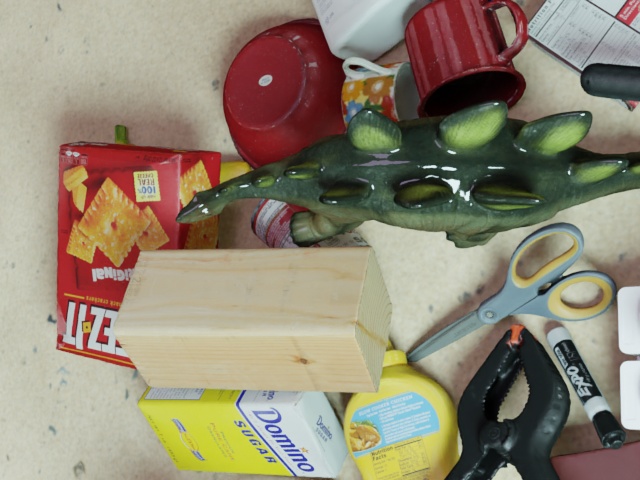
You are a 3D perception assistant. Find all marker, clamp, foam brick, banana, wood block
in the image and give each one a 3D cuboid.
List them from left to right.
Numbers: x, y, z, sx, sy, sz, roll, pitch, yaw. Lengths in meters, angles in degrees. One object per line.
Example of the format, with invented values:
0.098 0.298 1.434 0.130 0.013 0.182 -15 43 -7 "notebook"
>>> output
-0.157 -0.068 1.091 0.198 0.037 0.069 19 93 33 "banana"
-0.053 0.067 0.892 0.206 0.091 0.090 -1 51 18 "wood block"
0.148 0.158 0.802 0.165 0.036 0.210 -7 50 43 "clamp"
0.202 0.112 0.810 0.020 0.020 0.121 -43 33 18 "marker"
0.222 0.180 0.797 0.078 0.051 0.053 -18 73 29 "foam brick"
0.266 -0.106 0.751 0.171 0.120 0.039 -127 26 -68 "clamp"

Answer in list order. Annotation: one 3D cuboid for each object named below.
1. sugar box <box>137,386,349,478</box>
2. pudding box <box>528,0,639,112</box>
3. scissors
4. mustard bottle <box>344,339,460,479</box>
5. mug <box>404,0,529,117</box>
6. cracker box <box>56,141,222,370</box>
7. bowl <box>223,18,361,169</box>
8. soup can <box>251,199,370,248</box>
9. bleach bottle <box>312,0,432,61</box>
-0.069 0.167 0.959 0.177 0.093 0.048 -4 36 34 "sugar box"
0.234 -0.172 0.865 0.114 0.039 0.090 44 106 32 "pudding box"
0.160 0.064 0.872 0.096 0.016 0.202 33 128 -3 "scissors"
0.071 0.169 0.889 0.096 0.058 0.191 -23 69 21 "mustard bottle"
0.126 -0.158 0.896 0.117 0.093 0.081 -36 57 43 "mug"
-0.181 0.014 1.044 0.164 0.071 0.214 8 99 33 "cracker box"
-0.038 -0.143 1.021 0.162 0.055 0.162 -7 77 31 "bowl"
-0.006 0.001 0.965 0.102 0.068 0.068 45 105 30 "soup can"
0.018 -0.295 1.006 0.103 0.067 0.251 -37 61 37 "bleach bottle"
